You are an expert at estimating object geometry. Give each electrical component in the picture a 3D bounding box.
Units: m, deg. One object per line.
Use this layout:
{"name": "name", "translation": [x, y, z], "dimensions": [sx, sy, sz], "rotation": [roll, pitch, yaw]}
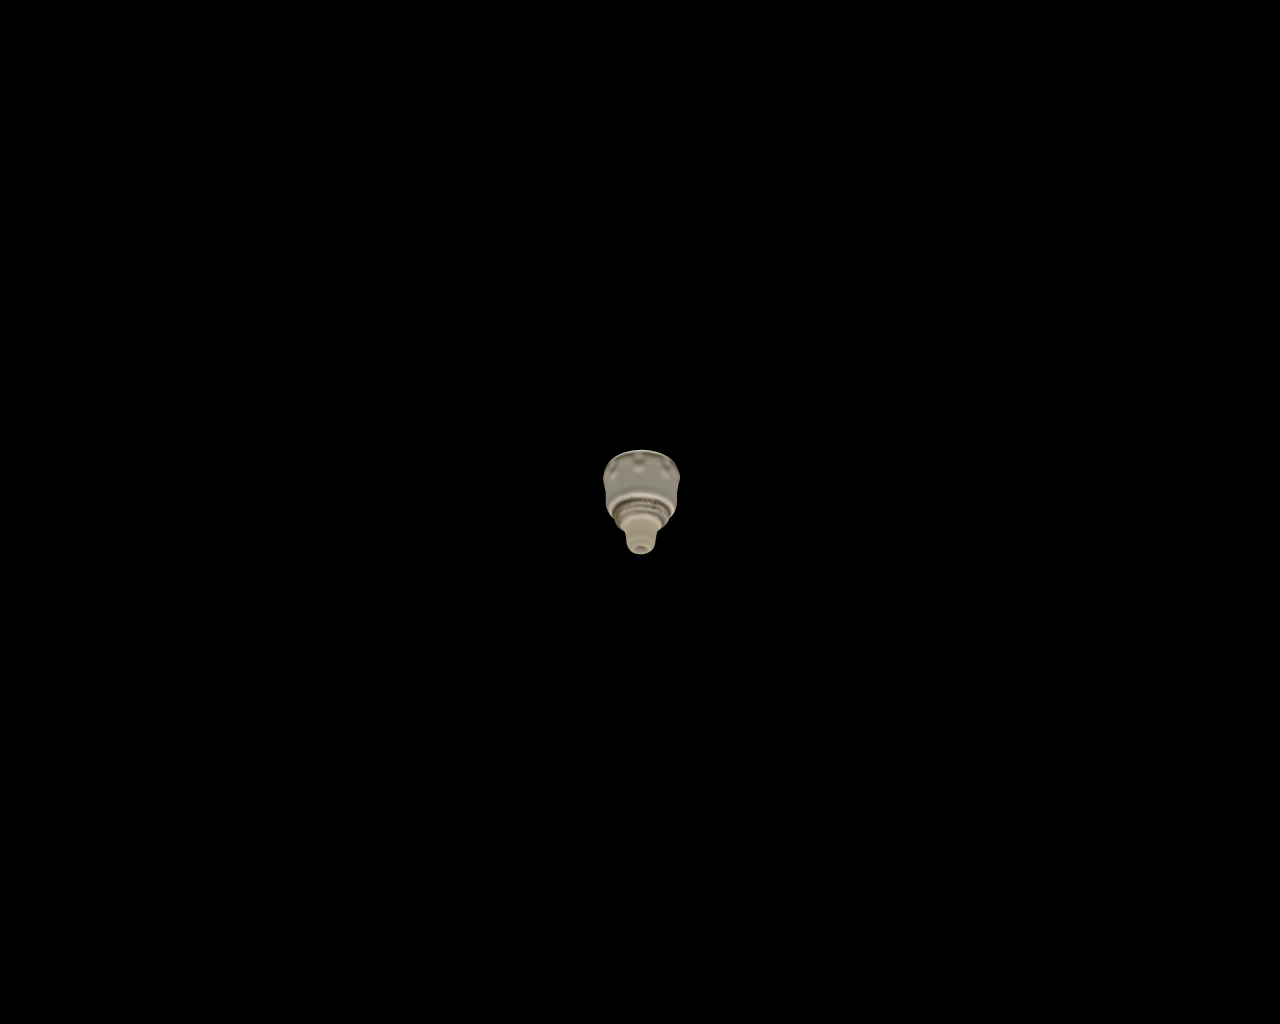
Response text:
{"name": "electrical component", "translation": [0.001, -0.003, 0.650], "dimensions": [0.048, 0.062, 0.048], "rotation": [0, -32, 0]}
